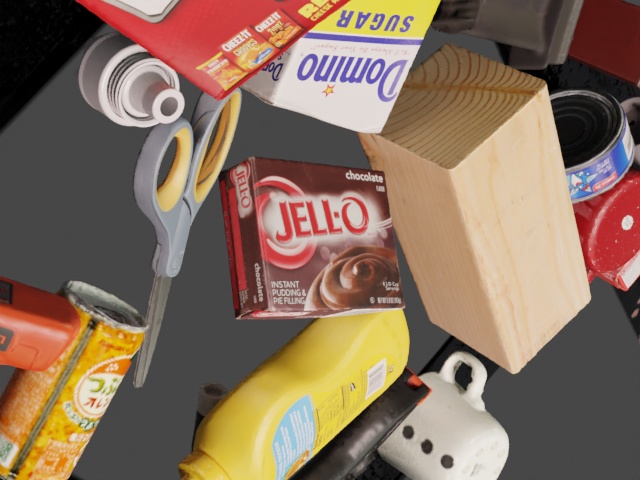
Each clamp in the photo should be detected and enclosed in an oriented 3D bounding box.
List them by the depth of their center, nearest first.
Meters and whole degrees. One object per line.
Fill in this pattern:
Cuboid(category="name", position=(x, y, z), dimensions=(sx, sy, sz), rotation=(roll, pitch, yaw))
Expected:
Cuboid(category="clamp", position=(0.016, 0.154, 0.760), dimensions=(0.171, 0.039, 0.120), rotation=(-46, 174, -14))

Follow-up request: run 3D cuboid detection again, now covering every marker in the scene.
Cuboid(category="marker", position=(-0.079, 0.151, 0.712), dimensions=(0.020, 0.020, 0.121), rotation=(-9, 121, -38))

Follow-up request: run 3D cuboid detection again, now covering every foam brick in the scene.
Cuboid(category="foam brick", position=(0.218, -0.139, 0.754), dimensions=(0.052, 0.078, 0.051), rotation=(8, 110, -42))

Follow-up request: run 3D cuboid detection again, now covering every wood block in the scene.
Cuboid(category="wood block", position=(0.110, -0.017, 0.724), dimensions=(0.090, 0.091, 0.206), rotation=(-41, 135, -17))

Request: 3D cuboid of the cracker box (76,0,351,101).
Cuboid(category="cracker box", position=(-0.055, -0.173, 0.450), dimensions=(0.164, 0.072, 0.213), rotation=(-34, 142, 21))

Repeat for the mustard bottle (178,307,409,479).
Cuboid(category="mustard bottle", position=(-0.023, 0.112, 0.686), dimensions=(0.191, 0.058, 0.096), rotation=(-39, 150, -31))

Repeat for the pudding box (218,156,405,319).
Cuboid(category="pudding box", position=(-0.004, 0.001, 0.640), dimensions=(0.113, 0.039, 0.090), rotation=(3, 76, -45))

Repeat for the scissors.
Cuboid(category="scissors", position=(-0.091, 0.006, 0.591), dimensions=(0.202, 0.016, 0.096), rotation=(-68, 164, 14))

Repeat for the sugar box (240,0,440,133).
Cuboid(category="sugar box", position=(0.029, -0.152, 0.600), dimensions=(0.093, 0.048, 0.176), rotation=(9, 107, -45))

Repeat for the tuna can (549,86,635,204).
Cuboid(category="tuna can", position=(0.176, -0.068, 0.754), dimensions=(0.086, 0.086, 0.033), rotation=(-44, 134, -12))

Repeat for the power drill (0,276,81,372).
Cuboid(category="power drill", position=(-0.186, 0.109, 0.523), dimensions=(0.184, 0.057, 0.188), rotation=(21, 97, -22))

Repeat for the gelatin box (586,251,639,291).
Cuboid(category="gelatin box", position=(0.240, -0.012, 0.856), dimensions=(0.089, 0.073, 0.030), rotation=(-48, 136, -6))

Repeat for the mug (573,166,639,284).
Cuboid(category="mug", position=(0.195, -0.016, 0.807), dimensions=(0.093, 0.082, 0.117), rotation=(-5, 118, -40))
